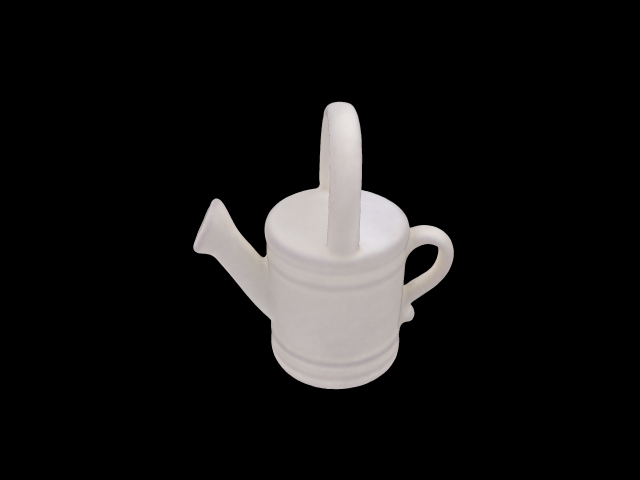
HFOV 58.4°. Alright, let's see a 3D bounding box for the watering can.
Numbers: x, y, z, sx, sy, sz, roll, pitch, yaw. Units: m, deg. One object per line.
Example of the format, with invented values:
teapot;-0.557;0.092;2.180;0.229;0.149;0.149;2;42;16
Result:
watering can;0.004;0.003;0.398;0.173;0.194;0.100;-13;35;-19
